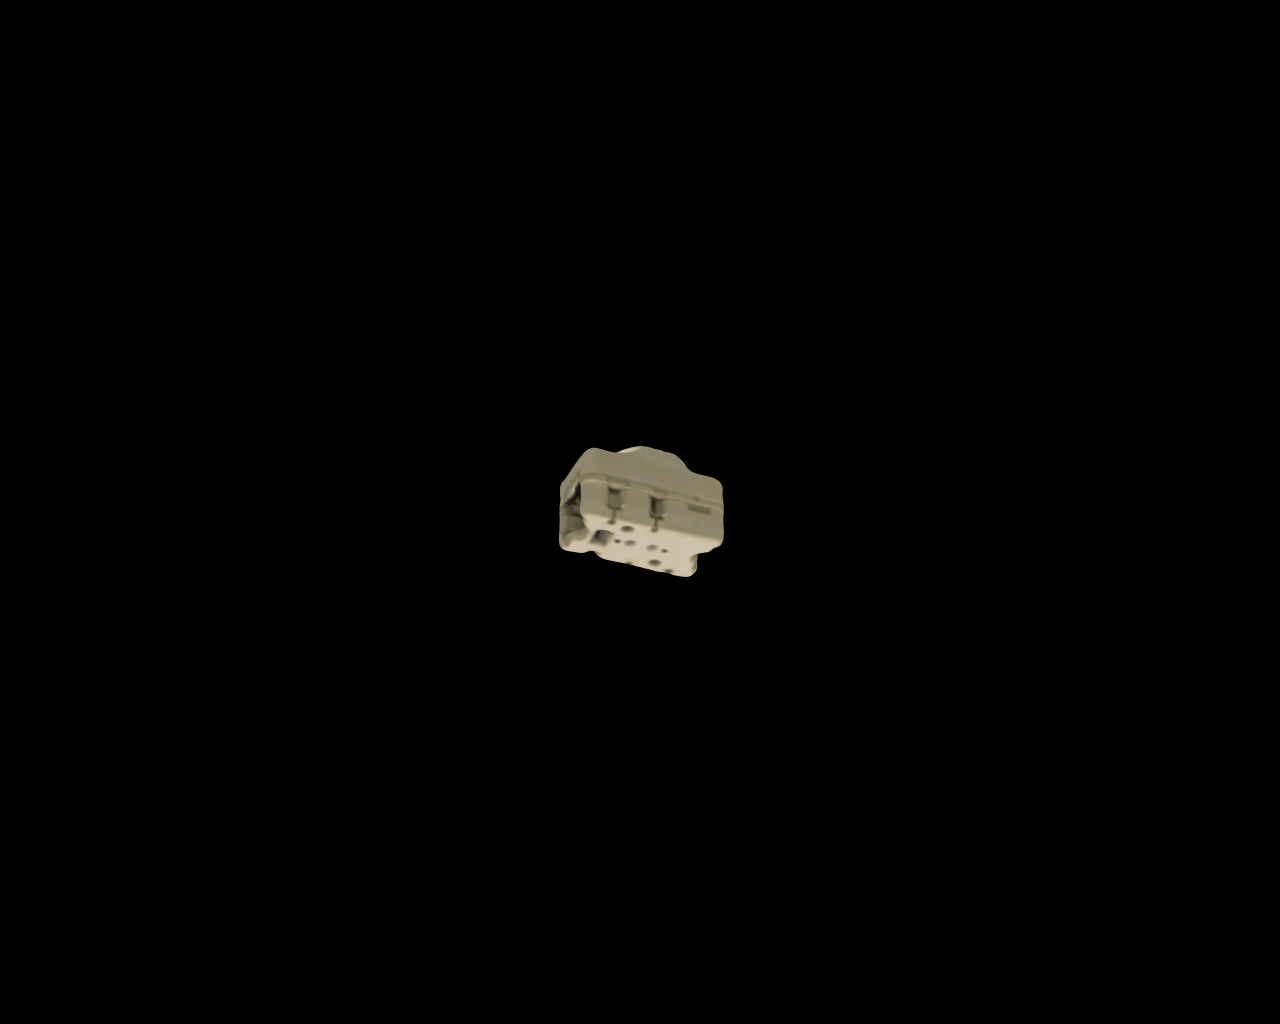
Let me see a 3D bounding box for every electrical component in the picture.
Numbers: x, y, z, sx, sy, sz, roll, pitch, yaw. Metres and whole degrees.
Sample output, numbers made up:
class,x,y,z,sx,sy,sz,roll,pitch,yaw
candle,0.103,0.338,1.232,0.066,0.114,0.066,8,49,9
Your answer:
class,x,y,z,sx,sy,sz,roll,pitch,yaw
electrical component,0.001,-0.003,0.650,0.089,0.056,0.050,14,-36,-20
